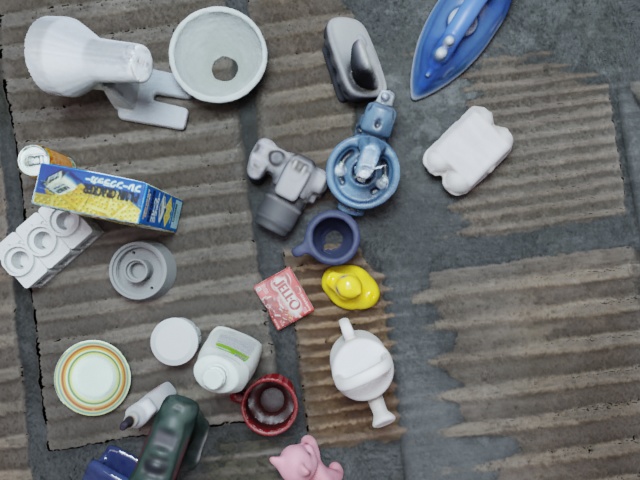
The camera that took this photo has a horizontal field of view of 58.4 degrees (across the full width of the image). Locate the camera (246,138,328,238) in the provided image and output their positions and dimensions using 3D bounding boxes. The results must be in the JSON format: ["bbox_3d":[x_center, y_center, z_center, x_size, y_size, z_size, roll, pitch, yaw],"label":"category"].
[{"bbox_3d":[-0.070,-0.084,0.977,0.143,0.101,0.137,28,88,1],"label":"camera"}]

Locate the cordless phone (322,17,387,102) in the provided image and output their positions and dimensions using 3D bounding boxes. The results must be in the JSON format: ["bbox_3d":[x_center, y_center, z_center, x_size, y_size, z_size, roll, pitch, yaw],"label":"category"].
[{"bbox_3d":[0.060,-0.314,0.945,0.094,0.185,0.148,-22,88,-1],"label":"cordless phone"}]

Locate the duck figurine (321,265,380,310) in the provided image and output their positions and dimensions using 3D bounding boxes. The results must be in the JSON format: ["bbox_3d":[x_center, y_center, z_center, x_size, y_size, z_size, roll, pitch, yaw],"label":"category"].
[{"bbox_3d":[0.053,0.082,0.978,0.104,0.086,0.077,24,88,1],"label":"duck figurine"}]

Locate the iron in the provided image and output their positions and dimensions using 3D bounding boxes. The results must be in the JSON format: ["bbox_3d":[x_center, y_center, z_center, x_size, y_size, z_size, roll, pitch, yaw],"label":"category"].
[{"bbox_3d":[0.237,-0.362,0.970,0.118,0.141,0.258,32,88,1],"label":"iron"}]

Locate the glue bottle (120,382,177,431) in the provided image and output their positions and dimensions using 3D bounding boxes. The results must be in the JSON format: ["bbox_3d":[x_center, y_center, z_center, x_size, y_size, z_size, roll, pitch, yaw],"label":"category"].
[{"bbox_3d":[-0.287,0.277,0.924,0.078,0.173,0.037,-39,88,-2],"label":"glue bottle"}]

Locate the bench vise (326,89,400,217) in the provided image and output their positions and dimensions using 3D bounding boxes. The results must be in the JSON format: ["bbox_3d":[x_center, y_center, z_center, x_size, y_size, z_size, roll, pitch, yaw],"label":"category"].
[{"bbox_3d":[0.069,-0.148,0.921,0.121,0.219,0.207,-1,87,0],"label":"bench vise"}]

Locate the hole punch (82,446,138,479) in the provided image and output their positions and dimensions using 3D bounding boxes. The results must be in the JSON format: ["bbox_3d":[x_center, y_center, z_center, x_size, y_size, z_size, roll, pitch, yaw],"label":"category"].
[{"bbox_3d":[-0.345,0.419,0.958,0.108,0.091,0.101,28,88,1],"label":"hole punch"}]

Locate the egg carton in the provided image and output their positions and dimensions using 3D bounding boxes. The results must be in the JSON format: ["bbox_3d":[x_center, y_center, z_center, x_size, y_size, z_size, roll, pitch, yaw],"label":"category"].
[{"bbox_3d":[0.258,-0.154,0.997,0.107,0.069,0.150,45,88,2],"label":"egg carton"}]

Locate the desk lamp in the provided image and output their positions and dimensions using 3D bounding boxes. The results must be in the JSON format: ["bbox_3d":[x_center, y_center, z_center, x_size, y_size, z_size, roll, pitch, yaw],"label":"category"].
[{"bbox_3d":[-0.330,-0.270,0.927,0.203,0.213,0.118,10,87,0],"label":"desk lamp"}]

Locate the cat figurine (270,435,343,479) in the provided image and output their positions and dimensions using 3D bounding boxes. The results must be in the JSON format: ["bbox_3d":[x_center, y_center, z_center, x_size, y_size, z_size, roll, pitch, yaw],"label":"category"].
[{"bbox_3d":[-0.020,0.382,0.949,0.128,0.117,0.067,43,88,2],"label":"cat figurine"}]

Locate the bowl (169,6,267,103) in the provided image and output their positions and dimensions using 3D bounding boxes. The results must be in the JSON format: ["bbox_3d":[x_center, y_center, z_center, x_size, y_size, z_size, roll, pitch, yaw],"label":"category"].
[{"bbox_3d":[-0.173,-0.312,0.999,0.167,0.074,0.167,0,87,0],"label":"bowl"}]

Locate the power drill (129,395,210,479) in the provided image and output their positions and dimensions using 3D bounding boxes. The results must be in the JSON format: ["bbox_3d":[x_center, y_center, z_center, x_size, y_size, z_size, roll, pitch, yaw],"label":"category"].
[{"bbox_3d":[-0.241,0.351,0.903,0.075,0.208,0.230,17,88,1],"label":"power drill"}]

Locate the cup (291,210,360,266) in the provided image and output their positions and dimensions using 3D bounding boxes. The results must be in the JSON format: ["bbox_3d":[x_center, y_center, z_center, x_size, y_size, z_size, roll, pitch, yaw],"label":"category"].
[{"bbox_3d":[0.009,0.003,0.976,0.118,0.095,0.092,-22,88,-1],"label":"cup"}]

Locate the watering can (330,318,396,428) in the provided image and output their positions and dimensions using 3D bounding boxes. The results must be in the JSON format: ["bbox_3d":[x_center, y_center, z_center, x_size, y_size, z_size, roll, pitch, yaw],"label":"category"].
[{"bbox_3d":[0.073,0.211,0.918,0.101,0.194,0.173,-44,88,-2],"label":"watering can"}]
